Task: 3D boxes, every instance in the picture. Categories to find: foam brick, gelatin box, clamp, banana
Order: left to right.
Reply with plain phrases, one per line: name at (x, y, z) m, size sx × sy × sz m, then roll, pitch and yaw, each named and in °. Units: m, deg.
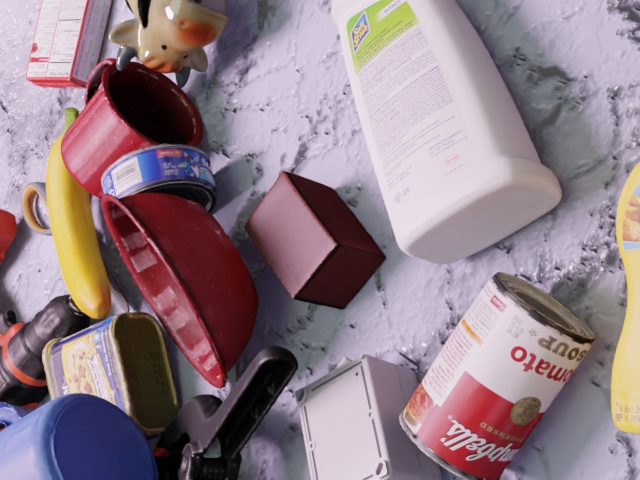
gelatin box at (-0.233, -0.186, 0.991) m, size 0.073 × 0.030 × 0.089 m, roll 8°, pitch 86°, yaw 41°
banana at (-0.203, -0.012, 0.884) m, size 0.070 × 0.037 × 0.198 m, roll 111°, pitch 147°, yaw -58°
clamp at (-0.072, 0.161, 0.705) m, size 0.210 × 0.036 × 0.164 m, roll -25°, pitch 55°, yaw 62°
foam brick at (-0.005, 0.001, 0.728) m, size 0.053 × 0.051 × 0.078 m, roll -52°, pitch 51°, yaw 21°

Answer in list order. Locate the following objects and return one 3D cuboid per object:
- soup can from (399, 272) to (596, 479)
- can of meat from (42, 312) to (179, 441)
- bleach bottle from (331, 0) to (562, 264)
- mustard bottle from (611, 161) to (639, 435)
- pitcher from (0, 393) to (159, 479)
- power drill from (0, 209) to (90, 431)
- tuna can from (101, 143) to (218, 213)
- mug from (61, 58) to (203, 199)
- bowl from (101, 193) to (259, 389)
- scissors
soup can at (0.100, 0.078, 0.605) m, size 0.069 × 0.068 × 0.102 m, roll 43°, pitch 108°, yaw 39°
can of meat at (-0.161, 0.113, 0.829) m, size 0.084 × 0.057 × 0.102 m, roll -24°, pitch 75°, yaw 35°
bleach bottle at (0.066, -0.115, 0.688) m, size 0.103 × 0.068 × 0.251 m, roll -33°, pitch 57°, yaw 31°
mustard bottle at (0.199, 0.004, 0.541) m, size 0.096 × 0.058 × 0.191 m, roll -5°, pitch 77°, yaw 40°
pitcher at (-0.235, 0.201, 0.784) m, size 0.243 × 0.144 × 0.149 m, roll -35°, pitch 92°, yaw 27°
power drill at (-0.285, 0.061, 0.959) m, size 0.185 × 0.057 × 0.188 m, roll -46°, pitch 54°, yaw 25°
tuna can at (-0.122, -0.037, 0.819) m, size 0.086 × 0.086 × 0.034 m, roll -33°, pitch 61°, yaw 32°
mug at (-0.160, -0.092, 0.862) m, size 0.082 × 0.093 × 0.117 m, roll -43°, pitch 66°, yaw 32°
bowl at (-0.091, 0.024, 0.763) m, size 0.055 × 0.162 × 0.162 m, roll -32°, pitch 49°, yaw -17°
scissors at (-0.204, -0.020, 0.934) m, size 0.202 × 0.016 × 0.096 m, roll 30°, pitch 100°, yaw 41°
